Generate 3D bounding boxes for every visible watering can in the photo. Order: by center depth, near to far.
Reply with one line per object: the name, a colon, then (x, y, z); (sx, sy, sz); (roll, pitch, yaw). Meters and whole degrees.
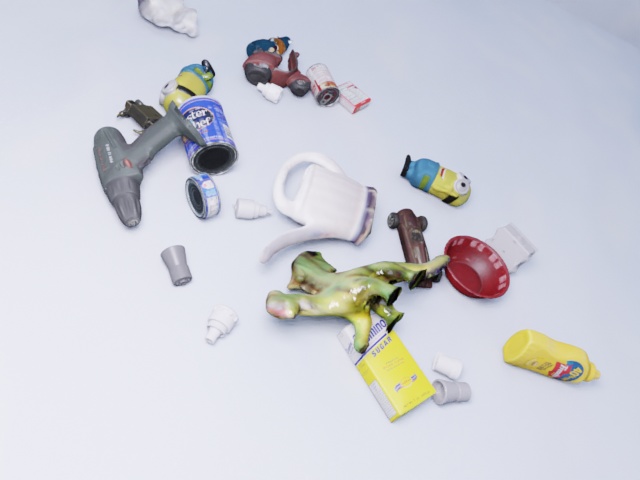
watering can: (0.003, -0.053, 1.051); (0.224, 0.101, 0.356); (21, 46, -8)

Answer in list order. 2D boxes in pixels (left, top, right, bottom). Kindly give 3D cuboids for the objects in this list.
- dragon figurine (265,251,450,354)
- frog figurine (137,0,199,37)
dragon figurine: (0.057, 0.067, 0.959); (0.245, 0.120, 0.415); (26, 31, 28)
frog figurine: (-0.389, -0.596, 1.350); (0.157, 0.121, 0.141); (47, 27, -33)
